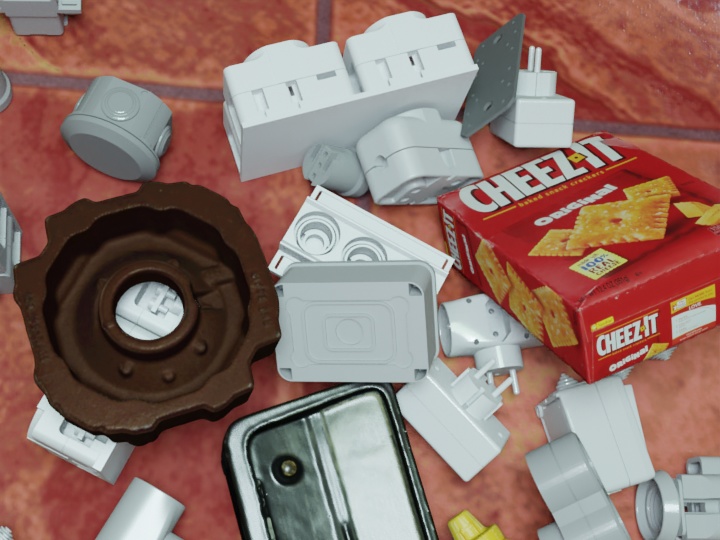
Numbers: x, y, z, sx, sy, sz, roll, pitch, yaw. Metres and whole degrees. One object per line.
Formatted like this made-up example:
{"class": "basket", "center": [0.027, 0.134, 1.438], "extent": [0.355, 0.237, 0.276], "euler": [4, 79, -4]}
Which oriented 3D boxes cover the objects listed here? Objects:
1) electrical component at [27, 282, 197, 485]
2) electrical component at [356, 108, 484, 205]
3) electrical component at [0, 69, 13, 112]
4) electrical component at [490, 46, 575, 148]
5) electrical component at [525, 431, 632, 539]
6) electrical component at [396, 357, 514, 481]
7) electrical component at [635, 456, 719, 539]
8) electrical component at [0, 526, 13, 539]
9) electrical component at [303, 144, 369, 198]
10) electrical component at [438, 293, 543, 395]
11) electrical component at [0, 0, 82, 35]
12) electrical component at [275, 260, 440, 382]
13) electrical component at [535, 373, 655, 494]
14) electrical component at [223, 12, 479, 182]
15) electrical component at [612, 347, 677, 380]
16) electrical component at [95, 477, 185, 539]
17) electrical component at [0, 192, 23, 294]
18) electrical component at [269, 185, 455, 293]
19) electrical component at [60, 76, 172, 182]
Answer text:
{"class": "electrical component", "center": [-0.173, 0.070, 0.779], "extent": [0.062, 0.089, 0.150], "euler": [27, 72, 2]}
{"class": "electrical component", "center": [0.046, -0.090, 0.857], "extent": [0.095, 0.054, 0.059], "euler": [-4, 70, -46]}
{"class": "electrical component", "center": [-0.301, -0.150, 0.854], "extent": [0.040, 0.046, 0.040], "euler": [2, 73, -6]}
{"class": "electrical component", "center": [0.140, -0.143, 0.874], "extent": [0.047, 0.083, 0.075], "euler": [0, 105, -7]}
{"class": "electrical component", "center": [0.148, 0.190, 0.750], "extent": [0.074, 0.052, 0.138], "euler": [-28, 81, 9]}
{"class": "electrical component", "center": [0.081, 0.099, 0.806], "extent": [0.083, 0.047, 0.075], "euler": [46, 108, 6]}
{"class": "electrical component", "center": [0.246, 0.181, 0.814], "extent": [0.057, 0.058, 0.078], "euler": [3, 73, -9]}
{"class": "electrical component", "center": [-0.269, 0.216, 0.719], "extent": [0.048, 0.100, 0.099], "euler": [45, 73, -5]}
{"class": "electrical component", "center": [-0.018, -0.081, 0.861], "extent": [0.046, 0.040, 0.040], "euler": [8, 66, -47]}
{"class": "electrical component", "center": [0.106, 0.060, 0.841], "extent": [0.077, 0.043, 0.079], "euler": [-6, 74, -9]}
{"class": "electrical component", "center": [-0.267, -0.259, 0.884], "extent": [0.079, 0.063, 0.121], "euler": [-1, 73, -7]}
{"class": "electrical component", "center": [-0.002, 0.035, 0.776], "extent": [0.113, 0.057, 0.078], "euler": [-1, 108, 12]}
{"class": "electrical component", "center": [0.179, 0.122, 0.821], "extent": [0.061, 0.061, 0.096], "euler": [-14, 75, -11]}
{"class": "electrical component", "center": [-0.013, -0.140, 0.856], "extent": [0.186, 0.105, 0.060], "euler": [-16, 75, -12]}
{"class": "electrical component", "center": [0.207, 0.033, 0.859], "extent": [0.100, 0.048, 0.099], "euler": [-22, 77, -13]}
{"class": "electrical component", "center": [-0.148, 0.201, 0.765], "extent": [0.079, 0.044, 0.077], "euler": [30, 72, 3]}
{"class": "electrical component", "center": [-0.349, -0.014, 0.775], "extent": [0.186, 0.105, 0.060], "euler": [-2, 73, -7]}
{"class": "electrical component", "center": [0.000, 0.000, 0.836], "extent": [0.121, 0.063, 0.078], "euler": [29, 72, 2]}
{"class": "electrical component", "center": [-0.188, -0.108, 0.839], "extent": [0.080, 0.080, 0.051], "euler": [22, 67, 0]}
